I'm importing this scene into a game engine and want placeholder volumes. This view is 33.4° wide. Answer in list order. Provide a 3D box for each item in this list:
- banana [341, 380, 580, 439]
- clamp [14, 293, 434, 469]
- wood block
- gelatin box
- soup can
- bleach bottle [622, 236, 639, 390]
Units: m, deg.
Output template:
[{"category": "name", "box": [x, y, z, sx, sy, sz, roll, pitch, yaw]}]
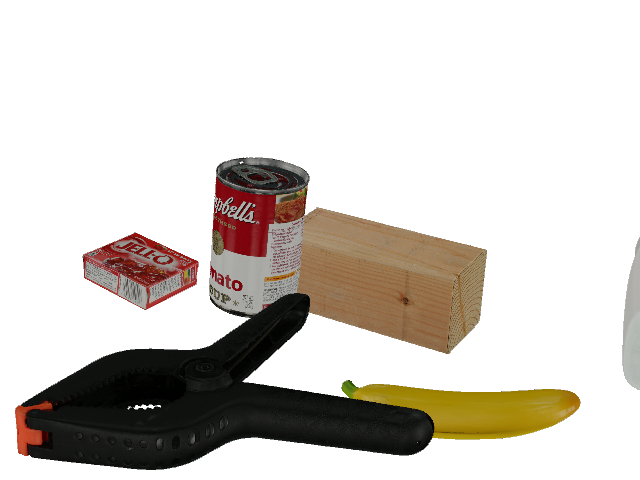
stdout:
[{"category": "banana", "box": [0.112, 0.134, 0.864, 0.198, 0.037, 0.069, 4, 26, 7]}, {"category": "clamp", "box": [-0.063, 0.080, 0.595, 0.209, 0.036, 0.165, -5, 24, -19]}, {"category": "wood block", "box": [0.064, 0.040, 1.155, 0.206, 0.091, 0.090, 15, 28, 26]}, {"category": "gelatin box", "box": [-0.177, 0.028, 1.047, 0.089, 0.030, 0.073, 24, 31, 30]}, {"category": "soup can", "box": [-0.046, -0.003, 0.787, 0.068, 0.102, 0.068, 5, 24, -2]}, {"category": "bleach bottle", "box": [0.272, 0.035, 0.760, 0.103, 0.068, 0.250, 9, 21, 17]}]
